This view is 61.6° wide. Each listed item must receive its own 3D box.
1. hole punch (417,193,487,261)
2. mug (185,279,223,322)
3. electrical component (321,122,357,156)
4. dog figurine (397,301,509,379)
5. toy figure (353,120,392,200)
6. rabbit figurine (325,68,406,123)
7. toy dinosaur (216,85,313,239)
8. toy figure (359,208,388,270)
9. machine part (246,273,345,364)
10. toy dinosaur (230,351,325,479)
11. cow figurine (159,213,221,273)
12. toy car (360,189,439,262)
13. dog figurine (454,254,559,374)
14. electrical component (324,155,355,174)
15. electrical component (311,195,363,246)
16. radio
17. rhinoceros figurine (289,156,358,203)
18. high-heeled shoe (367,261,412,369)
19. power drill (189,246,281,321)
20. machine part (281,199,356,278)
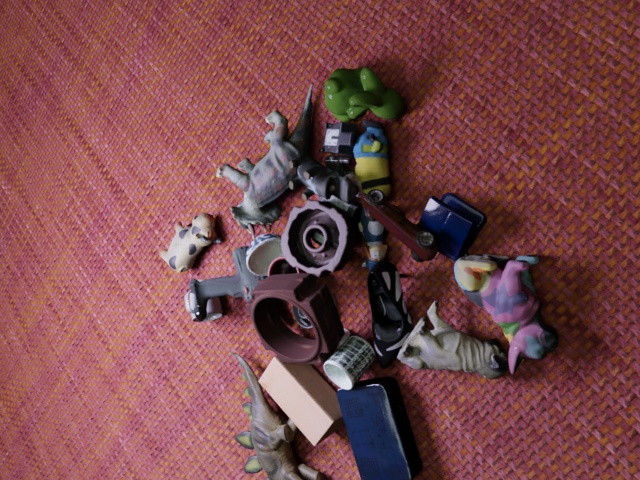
[{"bbox_3d":[0.263,-0.026,1.106,0.142,0.092,0.115,35,112,23],"label":"hole punch"},{"bbox_3d":[-0.325,0.162,1.462,0.081,0.109,0.107,-30,63,34],"label":"mug"},{"bbox_3d":[0.054,-0.231,1.225,0.119,0.048,0.074,12,97,56],"label":"electrical component"},{"bbox_3d":[0.272,0.244,1.107,0.191,0.121,0.172,35,143,9],"label":"dog figurine"},{"bbox_3d":[0.118,-0.172,1.195,0.089,0.082,0.180,7,92,32],"label":"toy figure"},{"bbox_3d":[0.105,-0.320,1.174,0.170,0.159,0.121,18,91,15],"label":"rabbit figurine"},{"bbox_3d":[-0.107,-0.173,1.317,0.192,0.131,0.405,48,110,8],"label":"toy dinosaur"},{"bbox_3d":[0.121,0.000,1.206,0.064,0.058,0.154,-5,87,21],"label":"toy figure"},{"bbox_3d":[-0.059,0.182,1.230,0.202,0.087,0.200,-5,114,38],"label":"machine part"},{"bbox_3d":[-0.122,0.492,1.343,0.199,0.105,0.471,-26,73,33],"label":"toy dinosaur"},{"bbox_3d":[-0.354,0.008,1.486,0.127,0.085,0.195,46,110,29],"label":"cow figurine"},{"bbox_3d":[0.165,-0.034,1.121,0.053,0.089,0.202,-42,71,-12],"label":"toy car"},{"bbox_3d":[0.357,0.140,1.040,0.192,0.108,0.219,0,93,31],"label":"dog figurine"},{"bbox_3d":[0.038,-0.170,1.255,0.094,0.021,0.063,6,135,37],"label":"electrical component"},{"bbox_3d":[0.032,-0.045,1.263,0.115,0.058,0.134,35,109,28],"label":"electrical component"},{"bbox_3d":[0.133,0.427,1.202,0.131,0.073,0.229,-22,81,29],"label":"radio"},{"bbox_3d":[0.007,-0.132,1.204,0.191,0.112,0.073,34,130,47],"label":"rhinoceros figurine"},{"bbox_3d":[0.135,0.167,1.152,0.086,0.145,0.248,8,93,32],"label":"high-heeled shoe"},{"bbox_3d":[-0.221,0.142,1.373,0.207,0.086,0.232,-19,73,7],"label":"power drill"},{"bbox_3d":[-0.003,-0.004,1.219,0.180,0.056,0.179,0,91,30],"label":"machine part"}]
